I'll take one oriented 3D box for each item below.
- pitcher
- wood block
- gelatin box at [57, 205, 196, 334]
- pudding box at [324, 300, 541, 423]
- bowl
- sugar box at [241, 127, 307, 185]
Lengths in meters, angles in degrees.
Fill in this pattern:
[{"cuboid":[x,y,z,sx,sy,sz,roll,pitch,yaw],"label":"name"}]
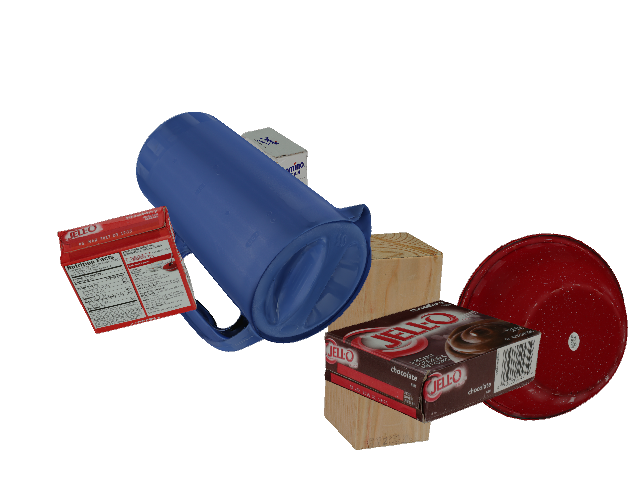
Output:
[{"cuboid":[-0.081,-0.015,1.011,0.148,0.145,0.243,-12,40,-38],"label":"pitcher"},{"cuboid":[0.064,0.103,1.125,0.090,0.206,0.091,-3,16,-21],"label":"wood block"},{"cuboid":[-0.129,0.020,0.717,0.073,0.030,0.089,-14,-38,-3],"label":"gelatin box"},{"cuboid":[0.072,0.075,0.688,0.113,0.039,0.090,-9,18,-41],"label":"pudding box"},{"cuboid":[0.194,0.077,0.879,0.162,0.162,0.055,0,7,-16],"label":"bowl"},{"cuboid":[-0.052,-0.028,1.194,0.048,0.176,0.093,-15,28,-25],"label":"sugar box"}]
